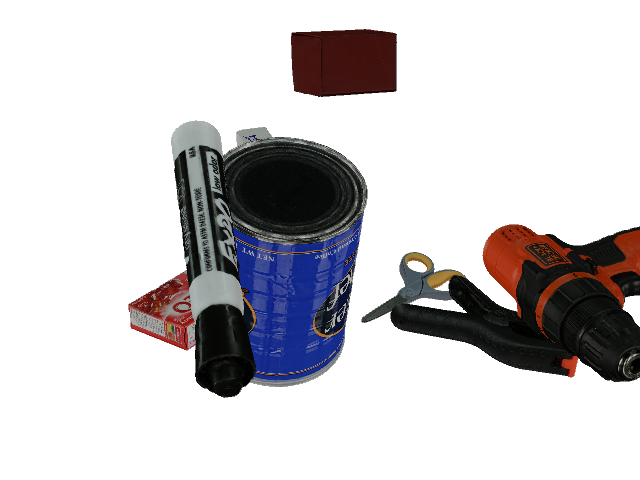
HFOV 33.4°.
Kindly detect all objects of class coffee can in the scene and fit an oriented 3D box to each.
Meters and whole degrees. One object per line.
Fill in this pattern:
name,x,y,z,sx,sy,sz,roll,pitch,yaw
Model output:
coffee can,-0.027,0.016,0.725,0.102,0.140,0.103,4,43,-4

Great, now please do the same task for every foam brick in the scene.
foam brick,0.021,-0.153,0.918,0.078,0.051,0.053,-8,18,-28

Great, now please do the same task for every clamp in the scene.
clamp,0.163,0.077,0.995,0.172,0.039,0.120,20,32,23

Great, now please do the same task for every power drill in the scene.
power drill,0.230,0.028,0.747,0.187,0.057,0.184,-9,28,-15

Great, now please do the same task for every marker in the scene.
marker,-0.038,0.003,0.364,0.020,0.020,0.121,0,44,-13

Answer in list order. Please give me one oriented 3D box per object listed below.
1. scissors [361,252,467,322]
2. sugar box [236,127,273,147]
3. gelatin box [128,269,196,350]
scissors,0.096,0.054,1.292,0.201,0.016,0.096,-9,40,-40
sugar box,-0.076,-0.043,1.328,0.048,0.176,0.093,-9,25,-12
gelatin box,-0.127,0.064,1.022,0.073,0.030,0.089,17,32,32
